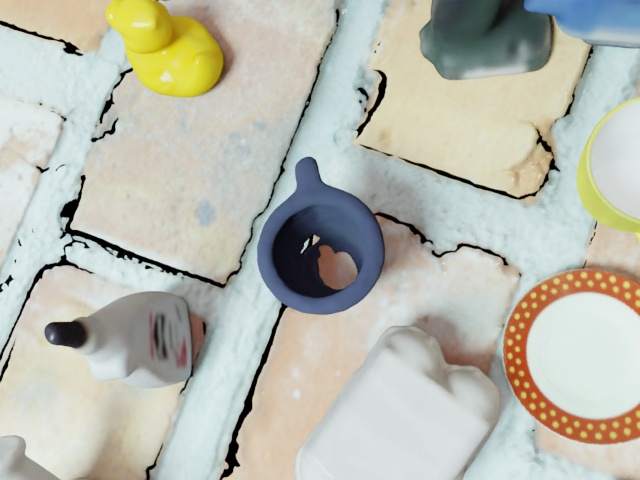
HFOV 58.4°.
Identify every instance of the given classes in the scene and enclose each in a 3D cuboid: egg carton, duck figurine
[{"bbox_3d":[0.058,0.145,0.423,0.107,0.069,0.150,35,87,14],"label":"egg carton"},{"bbox_3d":[-0.141,-0.178,0.506,0.104,0.086,0.077,30,86,14],"label":"duck figurine"}]

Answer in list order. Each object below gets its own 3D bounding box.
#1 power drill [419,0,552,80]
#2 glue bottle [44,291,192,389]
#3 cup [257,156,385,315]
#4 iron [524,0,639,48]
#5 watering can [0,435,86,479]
[{"bbox_3d":[0.134,-0.195,0.399,0.229,0.208,0.075,-5,79,9],"label":"power drill"},{"bbox_3d":[-0.143,0.072,0.417,0.037,0.173,0.078,-12,78,8],"label":"glue bottle"},{"bbox_3d":[0.004,0.002,0.445,0.091,0.095,0.118,-12,78,8],"label":"cup"},{"bbox_3d":[0.291,-0.222,0.412,0.258,0.141,0.119,7,81,11],"label":"iron"},{"bbox_3d":[-0.218,0.229,0.391,0.101,0.194,0.173,-27,76,4],"label":"watering can"}]
